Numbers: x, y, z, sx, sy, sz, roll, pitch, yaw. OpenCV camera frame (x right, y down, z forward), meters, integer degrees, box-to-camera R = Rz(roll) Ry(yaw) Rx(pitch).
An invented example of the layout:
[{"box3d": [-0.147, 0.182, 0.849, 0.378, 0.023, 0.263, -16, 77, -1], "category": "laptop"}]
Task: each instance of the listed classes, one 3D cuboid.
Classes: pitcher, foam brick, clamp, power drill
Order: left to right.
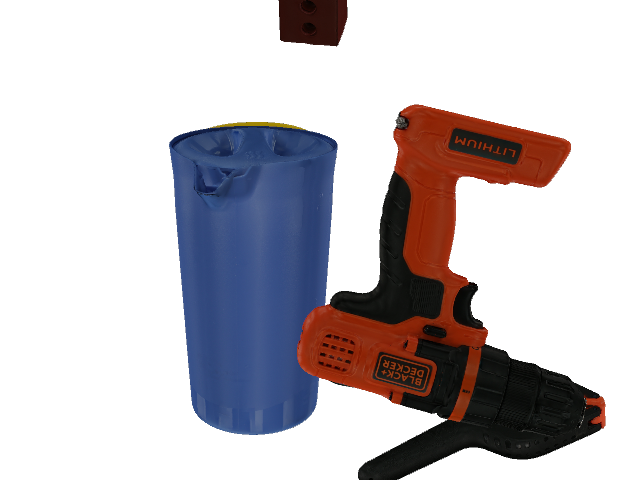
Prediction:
[{"box3d": [-0.050, 0.028, 0.889, 0.149, 0.243, 0.145, -7, 20, -23], "category": "pitcher"}, {"box3d": [-0.006, -0.212, 0.909, 0.053, 0.078, 0.051, 6, 46, 8], "category": "foam brick"}, {"box3d": [0.093, 0.020, 0.659, 0.184, 0.188, 0.057, 15, 7, 0], "category": "power drill"}, {"box3d": [0.136, 0.154, 0.921, 0.210, 0.036, 0.164, 3, 43, 20], "category": "clamp"}]

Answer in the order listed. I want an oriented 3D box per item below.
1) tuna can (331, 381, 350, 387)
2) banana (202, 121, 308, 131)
[{"box3d": [0.045, 0.135, 1.200, 0.086, 0.034, 0.086, 1, 14, 0], "category": "tuna can"}, {"box3d": [-0.077, -0.115, 1.273, 0.198, 0.037, 0.069, 8, 40, 16], "category": "banana"}]
